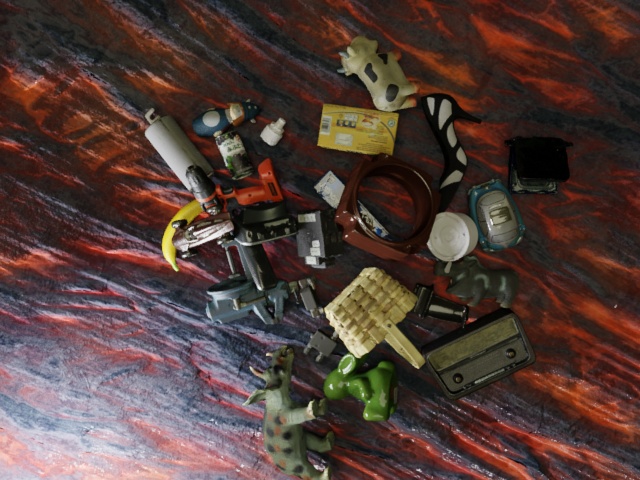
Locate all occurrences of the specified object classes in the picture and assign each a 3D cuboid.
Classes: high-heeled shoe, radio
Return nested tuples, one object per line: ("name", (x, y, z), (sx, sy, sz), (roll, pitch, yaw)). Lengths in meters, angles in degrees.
("high-heeled shoe", (0.258, -0.195, 1.185), (0.145, 0.086, 0.248), (20, 95, 10))
("radio", (0.359, 0.259, 1.222), (0.230, 0.073, 0.131), (-28, 93, 9))

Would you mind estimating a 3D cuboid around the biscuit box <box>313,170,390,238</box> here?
("biscuit box", (0.071, -0.069, 1.224), (0.059, 0.063, 0.202), (-43, 91, 7))

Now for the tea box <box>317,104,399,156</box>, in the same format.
("tea box", (0.086, -0.243, 1.201), (0.170, 0.068, 0.098), (11, 97, 4))

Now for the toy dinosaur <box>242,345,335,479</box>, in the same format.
("toy dinosaur", (-0.071, 0.464, 1.275), (0.192, 0.131, 0.404), (-4, 100, 19))

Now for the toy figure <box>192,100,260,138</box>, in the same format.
("toy figure", (-0.215, -0.280, 1.236), (0.154, 0.058, 0.064), (-19, 110, 6))

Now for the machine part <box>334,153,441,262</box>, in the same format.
("machine part", (0.147, -0.071, 1.157), (0.201, 0.087, 0.201), (24, 72, -11))

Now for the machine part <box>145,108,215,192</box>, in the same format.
("machine part", (-0.324, -0.200, 1.246), (0.079, 0.079, 0.243), (-39, 92, 9))

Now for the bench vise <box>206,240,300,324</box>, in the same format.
("bench vise", (-0.168, 0.085, 1.241), (0.224, 0.129, 0.240), (-15, 98, 5))

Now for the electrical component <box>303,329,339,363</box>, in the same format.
("electrical component", (0.006, 0.244, 1.285), (0.063, 0.021, 0.094), (35, 99, 2))

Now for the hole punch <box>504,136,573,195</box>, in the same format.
("hole punch", (0.471, -0.159, 1.169), (0.142, 0.092, 0.116), (2, 67, 9))

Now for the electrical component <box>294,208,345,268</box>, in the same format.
("electrical component", (-0.002, -0.004, 1.211), (0.058, 0.115, 0.134), (-10, 97, -32))

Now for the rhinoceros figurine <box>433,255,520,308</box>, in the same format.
("rhinoceros figurine", (0.350, 0.091, 1.206), (0.190, 0.073, 0.112), (9, 98, 5))

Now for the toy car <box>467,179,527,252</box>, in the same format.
("toy car", (0.389, -0.051, 1.172), (0.109, 0.103, 0.161), (-17, 96, 7))

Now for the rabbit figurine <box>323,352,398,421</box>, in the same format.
("rabbit figurine", (0.086, 0.331, 1.242), (0.170, 0.121, 0.159), (1, 94, 21))

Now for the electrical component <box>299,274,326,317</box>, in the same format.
("electrical component", (-0.015, 0.132, 1.245), (0.045, 0.078, 0.102), (-21, 87, 10))

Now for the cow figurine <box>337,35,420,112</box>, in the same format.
("cow figurine", (0.119, -0.361, 1.164), (0.127, 0.085, 0.195), (-20, 70, -12))

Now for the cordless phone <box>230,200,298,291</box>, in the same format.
("cordless phone", (-0.108, 0.014, 1.194), (0.146, 0.089, 0.184), (-14, 75, -33))

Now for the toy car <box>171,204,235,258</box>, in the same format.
("toy car", (-0.266, -0.018, 1.196), (0.202, 0.053, 0.089), (-16, 89, 41))

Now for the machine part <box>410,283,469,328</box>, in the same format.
("machine part", (0.277, 0.153, 1.239), (0.139, 0.039, 0.084), (21, 93, 5))
